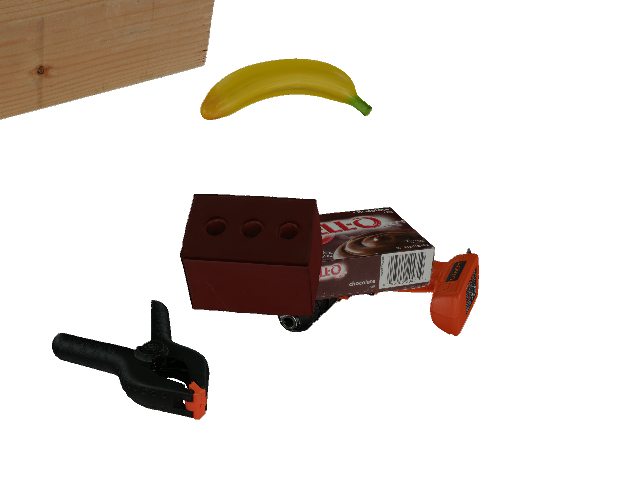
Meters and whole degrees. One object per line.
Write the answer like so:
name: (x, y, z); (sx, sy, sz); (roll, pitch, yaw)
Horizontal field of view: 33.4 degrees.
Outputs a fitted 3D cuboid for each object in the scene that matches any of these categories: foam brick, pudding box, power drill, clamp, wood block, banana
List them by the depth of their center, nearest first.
foam brick: (-0.040, 0.009, 0.647); (0.078, 0.053, 0.051); (2, -42, 5)
wood block: (-0.194, -0.173, 0.841); (0.205, 0.091, 0.090); (-22, 53, -35)
pudding box: (0.022, 0.009, 0.855); (0.113, 0.039, 0.090); (-4, 25, -20)
clamp: (-0.151, 0.106, 0.981); (0.172, 0.039, 0.120); (26, 42, 34)
banana: (-0.040, -0.159, 1.105); (0.197, 0.070, 0.037); (-7, -41, -28)
power drill: (0.064, 0.051, 1.129); (0.188, 0.057, 0.184); (9, 31, 20)
